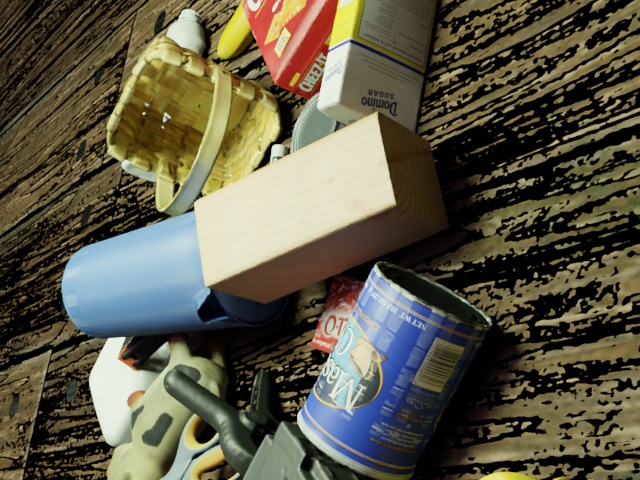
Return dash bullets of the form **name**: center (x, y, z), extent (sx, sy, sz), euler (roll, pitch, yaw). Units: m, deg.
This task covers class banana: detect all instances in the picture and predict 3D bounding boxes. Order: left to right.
- **banana**: center (-0.088, -0.308, 1.393), extent (0.198, 0.037, 0.070), euler (-54, 34, 26)

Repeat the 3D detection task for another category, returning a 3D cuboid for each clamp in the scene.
- **clamp**: center (-0.171, 0.058, 1.265), extent (0.210, 0.036, 0.165), euler (-53, 26, -6)
- **clamp**: center (-0.061, 0.177, 1.016), extent (0.172, 0.120, 0.039), euler (45, 127, 35)

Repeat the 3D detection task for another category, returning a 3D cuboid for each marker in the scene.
- **marker**: center (-0.052, -0.049, 1.193), extent (0.020, 0.020, 0.121), euler (-24, 53, 52)

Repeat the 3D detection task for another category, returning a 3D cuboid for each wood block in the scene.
- **wood block**: center (-0.003, -0.023, 0.951), extent (0.206, 0.090, 0.090), euler (-24, 64, 30)

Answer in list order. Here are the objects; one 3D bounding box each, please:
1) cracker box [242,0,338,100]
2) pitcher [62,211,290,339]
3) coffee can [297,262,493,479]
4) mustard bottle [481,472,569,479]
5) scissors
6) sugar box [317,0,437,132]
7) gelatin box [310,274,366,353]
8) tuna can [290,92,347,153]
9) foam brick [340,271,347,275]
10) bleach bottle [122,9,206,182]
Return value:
- **cracker box**: center (-0.007, -0.278, 1.207), extent (0.164, 0.072, 0.214), euler (-55, 32, 23)
- **pitcher**: center (-0.154, 0.033, 1.143), extent (0.243, 0.149, 0.145), euler (-11, 79, 36)
- **coffee can**: center (0.058, 0.102, 0.835), extent (0.140, 0.102, 0.103), euler (-64, 30, 10)
- **mustard bottle**: center (0.117, 0.211, 0.714), extent (0.192, 0.058, 0.096), euler (-46, 37, 36)
- **scissors**: center (-0.158, 0.236, 1.103), extent (0.202, 0.016, 0.096), euler (-21, 62, 18)
- **sugar box**: center (0.058, -0.191, 1.023), extent (0.048, 0.093, 0.176), euler (-10, 64, 58)
- **gelatin box**: center (0.033, 0.073, 0.966), extent (0.089, 0.030, 0.073), euler (13, 84, 60)
- **tuna can**: center (0.006, -0.112, 1.120), extent (0.086, 0.033, 0.086), euler (-37, 43, 44)
- **foam brick**: center (-0.007, 0.001, 1.056), extent (0.078, 0.052, 0.051), euler (9, 80, 61)
- **bleach bottle**: center (-0.212, -0.214, 1.519), extent (0.103, 0.068, 0.250), euler (-25, 49, 52)
